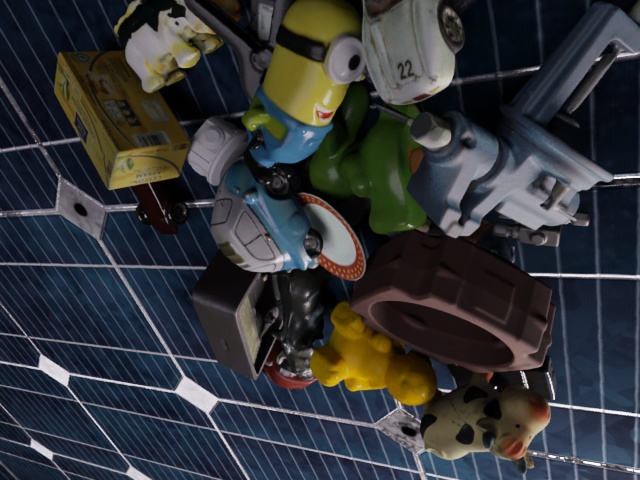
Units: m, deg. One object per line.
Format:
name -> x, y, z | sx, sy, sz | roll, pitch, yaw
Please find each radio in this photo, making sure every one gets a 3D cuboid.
radio -> -0.108, 0.097, 0.786 | 0.073, 0.131, 0.229 | 19, 147, 13

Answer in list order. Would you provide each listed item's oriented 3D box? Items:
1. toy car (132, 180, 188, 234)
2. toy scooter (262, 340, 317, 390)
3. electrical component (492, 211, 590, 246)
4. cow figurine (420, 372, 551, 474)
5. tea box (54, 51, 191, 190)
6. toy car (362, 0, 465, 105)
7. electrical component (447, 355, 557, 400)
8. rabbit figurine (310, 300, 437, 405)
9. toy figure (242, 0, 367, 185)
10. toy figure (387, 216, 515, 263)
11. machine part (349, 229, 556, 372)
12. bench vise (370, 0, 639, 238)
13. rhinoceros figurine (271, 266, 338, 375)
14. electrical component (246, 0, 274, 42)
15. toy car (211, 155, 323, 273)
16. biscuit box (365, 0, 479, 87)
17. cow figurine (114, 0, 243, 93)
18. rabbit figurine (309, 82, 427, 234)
toy car -> -0.256, -0.100, 0.784 | 0.089, 0.053, 0.201 | -2, 121, 36
toy scooter -> -0.089, 0.210, 0.938 | 0.184, 0.075, 0.135 | 28, 135, 10
electrical component -> 0.237, -0.018, 0.576 | 0.094, 0.063, 0.021 | 8, 130, 22
cow figurine -> 0.202, 0.231, 0.679 | 0.085, 0.127, 0.195 | 39, 138, -9
tea box -> -0.244, -0.151, 0.659 | 0.170, 0.098, 0.068 | 56, 137, 20
toy car -> 0.060, -0.211, 0.429 | 0.074, 0.056, 0.201 | -13, 89, 48
electrical component -> 0.252, 0.183, 0.742 | 0.134, 0.058, 0.114 | -7, 125, 33
rabbit figurine -> 0.094, 0.183, 0.758 | 0.173, 0.122, 0.162 | 19, 167, 47
toy figure -> -0.021, -0.137, 0.504 | 0.089, 0.082, 0.180 | 33, 125, -7
toy figure -> 0.153, -0.009, 0.630 | 0.155, 0.064, 0.057 | 14, 120, 19
machine part -> 0.152, 0.076, 0.637 | 0.201, 0.087, 0.201 | 27, 156, -8
bench vise -> 0.189, -0.108, 0.471 | 0.223, 0.129, 0.240 | 24, 114, -26
rhinoceros figurine -> -0.023, 0.115, 0.797 | 0.073, 0.112, 0.190 | 11, 123, 18
electrical component -> -0.040, -0.211, 0.576 | 0.075, 0.048, 0.119 | 18, 133, 15
toy car -> -0.077, -0.017, 0.647 | 0.109, 0.103, 0.161 | -2, 121, 60
biscuit box -> 0.109, -0.224, 0.477 | 0.063, 0.059, 0.202 | 44, 134, -8
cow figurine -> -0.162, -0.244, 0.606 | 0.167, 0.068, 0.098 | -23, 107, 38
rabbit figurine -> 0.042, -0.084, 0.596 | 0.170, 0.121, 0.159 | -2, 123, 48
